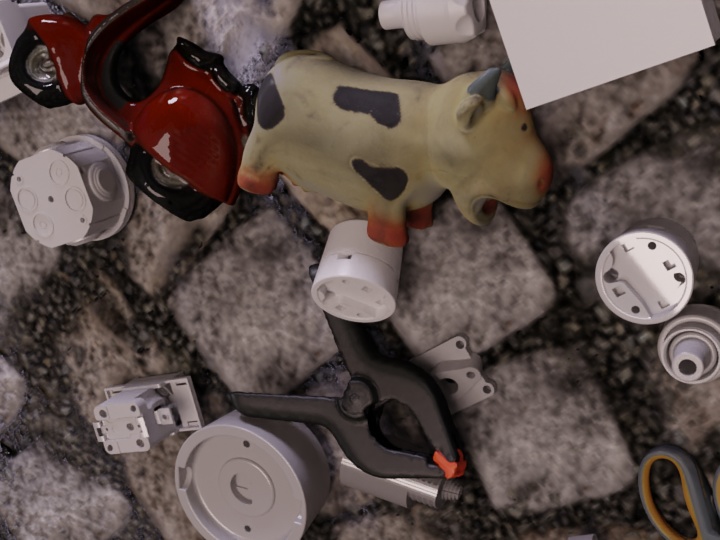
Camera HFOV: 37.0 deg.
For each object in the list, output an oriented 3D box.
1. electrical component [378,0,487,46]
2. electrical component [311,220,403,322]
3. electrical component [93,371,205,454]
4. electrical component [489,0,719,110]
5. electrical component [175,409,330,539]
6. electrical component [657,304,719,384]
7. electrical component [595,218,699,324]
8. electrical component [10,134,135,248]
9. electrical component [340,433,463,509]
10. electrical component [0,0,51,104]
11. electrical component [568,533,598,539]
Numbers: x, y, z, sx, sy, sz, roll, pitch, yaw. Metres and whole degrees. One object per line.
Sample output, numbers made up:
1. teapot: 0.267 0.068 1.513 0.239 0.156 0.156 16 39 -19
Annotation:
1. electrical component: 0.042 -0.157 0.648 0.062 0.043 0.043 -1 105 26
2. electrical component: 0.000 0.000 0.701 0.055 0.047 0.055 9 148 6
3. electrical component: -0.163 0.108 0.813 0.081 0.064 0.042 -10 100 27
4. electrical component: 0.118 -0.197 0.591 0.105 0.060 0.186 -16 98 28
5. electrical component: -0.073 0.150 0.784 0.108 0.060 0.108 9 111 24
6. electrical component: 0.195 0.046 0.628 0.043 0.062 0.043 7 108 23
7. electrical component: 0.171 -0.001 0.633 0.055 0.047 0.055 7 108 23
8. electrical component: -0.211 -0.057 0.792 0.080 0.051 0.080 7 108 23
9. electrical component: 0.032 0.141 0.744 0.081 0.043 0.043 16 112 20
10. electrical component: -0.283 -0.155 0.788 0.121 0.063 0.078 -16 98 28
11. electrical component: 0.137 0.217 0.711 0.057 0.058 0.078 -15 99 25
